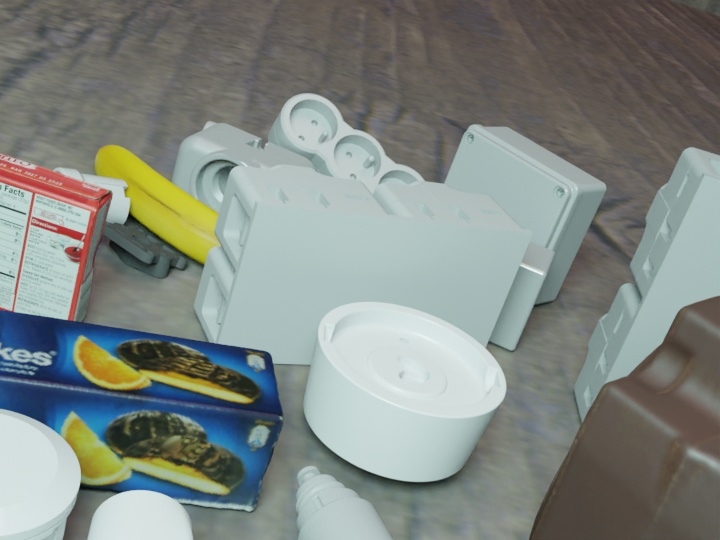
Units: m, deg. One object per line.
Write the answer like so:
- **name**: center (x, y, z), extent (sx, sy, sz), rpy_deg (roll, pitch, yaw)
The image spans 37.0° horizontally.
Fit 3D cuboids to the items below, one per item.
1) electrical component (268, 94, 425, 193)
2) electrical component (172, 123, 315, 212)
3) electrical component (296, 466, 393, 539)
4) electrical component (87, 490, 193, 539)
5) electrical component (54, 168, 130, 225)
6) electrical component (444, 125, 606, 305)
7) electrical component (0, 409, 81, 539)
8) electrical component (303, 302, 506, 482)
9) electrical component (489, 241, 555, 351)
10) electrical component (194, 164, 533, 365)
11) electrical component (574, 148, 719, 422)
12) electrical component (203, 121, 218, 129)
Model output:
- **electrical component**: center (-0.014, -0.074, 0.860), extent (0.138, 0.074, 0.052), rpy_deg (39, 62, -4)
- **electrical component**: center (-0.089, -0.067, 0.807), extent (0.095, 0.053, 0.059), rpy_deg (24, 26, 11)
- **electrical component**: center (-0.010, 0.122, 0.504), extent (0.040, 0.040, 0.078), rpy_deg (3, 30, -29)
- **electrical component**: center (-0.074, 0.133, 0.434), extent (0.079, 0.043, 0.077), rpy_deg (13, 26, -11)
- **electrical component**: center (-0.183, -0.046, 0.722), extent (0.046, 0.040, 0.040), rpy_deg (4, 29, -39)
- **electrical component**: center (0.118, -0.042, 0.837), extent (0.109, 0.108, 0.056), rpy_deg (37, 28, 32)
- **electrical component**: center (-0.159, 0.096, 0.441), extent (0.080, 0.051, 0.080), rpy_deg (15, 26, -7)
- **electrical component**: center (0.020, 0.072, 0.599), extent (0.108, 0.060, 0.108), rpy_deg (15, 26, -8)
- **electrical component**: center (0.089, 0.008, 0.767), extent (0.077, 0.065, 0.047), rpy_deg (23, 26, 9)
- **electrical component**: center (0.000, 0.000, 0.676), extent (0.186, 0.105, 0.060), rpy_deg (5, 29, -28)
- **electrical component**: center (0.218, 0.028, 0.675), extent (0.105, 0.186, 0.060), rpy_deg (17, 26, -5)
- **electrical component**: center (-0.098, -0.091, 0.865), extent (0.078, 0.040, 0.040), rpy_deg (18, 26, -3)
